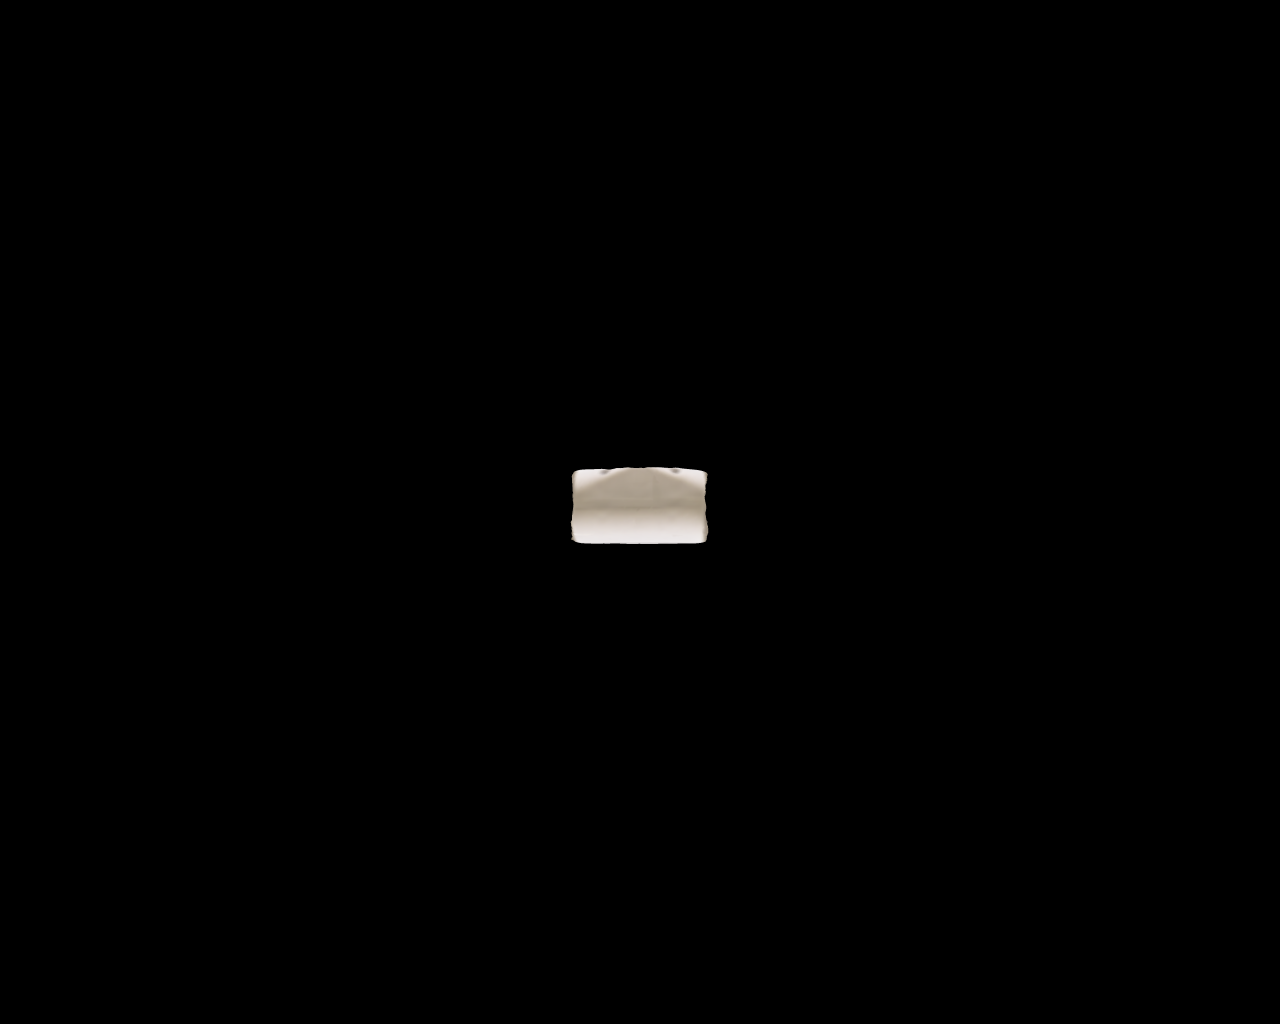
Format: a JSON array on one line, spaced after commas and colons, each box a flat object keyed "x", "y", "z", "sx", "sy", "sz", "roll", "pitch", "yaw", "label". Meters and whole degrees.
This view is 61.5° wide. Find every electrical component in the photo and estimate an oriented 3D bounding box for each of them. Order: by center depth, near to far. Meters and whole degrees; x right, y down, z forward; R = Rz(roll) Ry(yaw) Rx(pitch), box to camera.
[{"x": 0.001, "y": -0.003, "z": 0.650, "sx": 0.077, "sy": 0.044, "sz": 0.079, "roll": 0, "pitch": -3, "yaw": 2, "label": "electrical component"}]
